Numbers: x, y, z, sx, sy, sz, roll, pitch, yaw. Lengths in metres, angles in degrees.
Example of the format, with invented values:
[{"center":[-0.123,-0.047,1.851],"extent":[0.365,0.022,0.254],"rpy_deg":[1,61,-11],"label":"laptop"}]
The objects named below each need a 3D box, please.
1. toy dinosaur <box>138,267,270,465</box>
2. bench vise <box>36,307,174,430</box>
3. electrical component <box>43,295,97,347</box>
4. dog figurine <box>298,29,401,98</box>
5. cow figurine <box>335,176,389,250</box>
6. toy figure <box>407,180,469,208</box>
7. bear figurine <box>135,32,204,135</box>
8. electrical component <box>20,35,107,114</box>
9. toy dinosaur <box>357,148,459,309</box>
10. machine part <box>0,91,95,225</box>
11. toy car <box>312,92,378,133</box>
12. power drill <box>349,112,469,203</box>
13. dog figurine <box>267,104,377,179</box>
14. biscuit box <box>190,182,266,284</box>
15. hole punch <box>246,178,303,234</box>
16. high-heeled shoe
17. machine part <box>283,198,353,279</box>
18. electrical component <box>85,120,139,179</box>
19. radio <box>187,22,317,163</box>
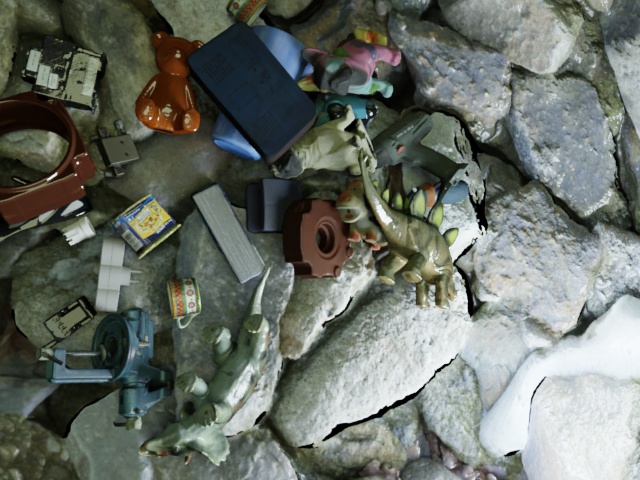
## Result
[{"center":[-0.171,0.260,1.037],"extent":[0.131,0.192,0.405],"rpy_deg":[25,62,19],"label":"toy dinosaur"},{"center":[-0.379,0.227,0.949],"extent":[0.240,0.129,0.223],"rpy_deg":[17,73,-51],"label":"bench vise"},{"center":[-0.467,0.154,0.969],"extent":[0.119,0.075,0.047],"rpy_deg":[-35,100,-13],"label":"electrical component"},{"center":[0.044,-0.357,1.089],"extent":[0.219,0.108,0.192],"rpy_deg":[-10,48,-28],"label":"dog figurine"},{"center":[0.102,-0.055,1.125],"extent":[0.194,0.086,0.127],"rpy_deg":[23,71,-50],"label":"cow figurine"},{"center":[0.263,-0.103,1.227],"extent":[0.154,0.058,0.064],"rpy_deg":[-10,84,-14],"label":"toy figure"},{"center":[-0.276,-0.302,1.018],"extent":[0.120,0.132,0.195],"rpy_deg":[12,91,-20],"label":"bear figurine"},{"center":[-0.472,-0.305,0.987],"extent":[0.134,0.058,0.115],"rpy_deg":[14,82,-17],"label":"electrical component"},{"center":[0.192,0.003,1.110],"extent":[0.470,0.105,0.198],"rpy_deg":[42,57,-43],"label":"toy dinosaur"},{"center":[-0.509,-0.144,0.915],"extent":[0.201,0.087,0.201],"rpy_deg":[-26,74,-22],"label":"machine part"},{"center":[0.037,-0.271,1.136],"extent":[0.162,0.109,0.103],"rpy_deg":[-18,70,-26],"label":"toy car"},{"center":[0.203,-0.165,1.174],"extent":[0.207,0.086,0.232],"rpy_deg":[36,68,19],"label":"power drill"},{"center":[0.006,-0.165,1.083],"extent":[0.172,0.191,0.121],"rpy_deg":[47,29,-48],"label":"dog figurine"},{"center":[-0.185,-0.014,1.073],"extent":[0.063,0.059,0.202],"rpy_deg":[-30,98,-16],"label":"biscuit box"},{"center":[-0.085,-0.068,1.095],"extent":[0.116,0.092,0.142],"rpy_deg":[-2,86,-22],"label":"hole punch"},{"center":[-0.522,0.000,0.951],"extent":[0.145,0.086,0.248],"rpy_deg":[29,79,-20],"label":"high-heeled shoe"},{"center":[-0.002,-0.003,1.098],"extent":[0.179,0.056,0.179],"rpy_deg":[3,86,-49],"label":"machine part"},{"center":[-0.394,-0.168,1.019],"extent":[0.078,0.045,0.102],"rpy_deg":[-34,103,-45],"label":"electrical component"},{"center":[-0.118,-0.266,0.973],"extent":[0.131,0.073,0.229],"rpy_deg":[-41,95,-5],"label":"radio"}]
